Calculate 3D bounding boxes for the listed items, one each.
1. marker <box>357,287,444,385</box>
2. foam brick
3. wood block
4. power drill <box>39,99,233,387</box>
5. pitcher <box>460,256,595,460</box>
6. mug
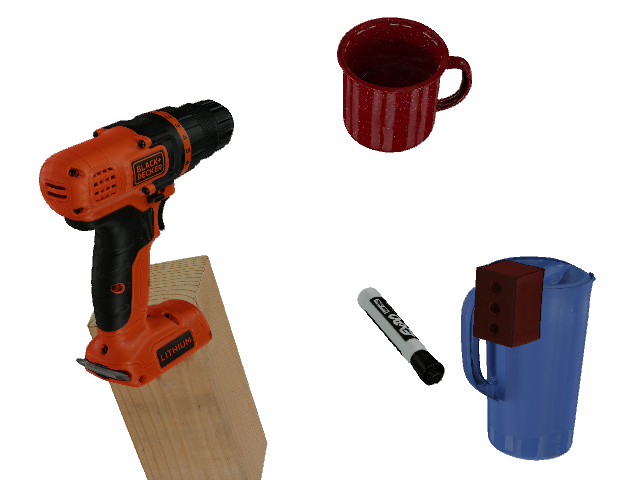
[{"bbox_3d":[0.061,0.073,0.819,0.020,0.020,0.121,0,27,-25],"label":"marker"},{"bbox_3d":[0.194,0.065,1.102,0.051,0.078,0.053,-14,20,-43],"label":"foam brick"},{"bbox_3d":[-0.117,0.129,0.922,0.090,0.206,0.090,-9,28,10],"label":"wood block"},{"bbox_3d":[-0.123,-0.002,0.788,0.057,0.188,0.184,12,26,32],"label":"power drill"},{"bbox_3d":[0.260,0.149,1.346,0.149,0.243,0.144,5,16,18],"label":"pitcher"},{"bbox_3d":[0.072,-0.132,0.918,0.117,0.093,0.081,-7,-39,-5],"label":"mug"}]
